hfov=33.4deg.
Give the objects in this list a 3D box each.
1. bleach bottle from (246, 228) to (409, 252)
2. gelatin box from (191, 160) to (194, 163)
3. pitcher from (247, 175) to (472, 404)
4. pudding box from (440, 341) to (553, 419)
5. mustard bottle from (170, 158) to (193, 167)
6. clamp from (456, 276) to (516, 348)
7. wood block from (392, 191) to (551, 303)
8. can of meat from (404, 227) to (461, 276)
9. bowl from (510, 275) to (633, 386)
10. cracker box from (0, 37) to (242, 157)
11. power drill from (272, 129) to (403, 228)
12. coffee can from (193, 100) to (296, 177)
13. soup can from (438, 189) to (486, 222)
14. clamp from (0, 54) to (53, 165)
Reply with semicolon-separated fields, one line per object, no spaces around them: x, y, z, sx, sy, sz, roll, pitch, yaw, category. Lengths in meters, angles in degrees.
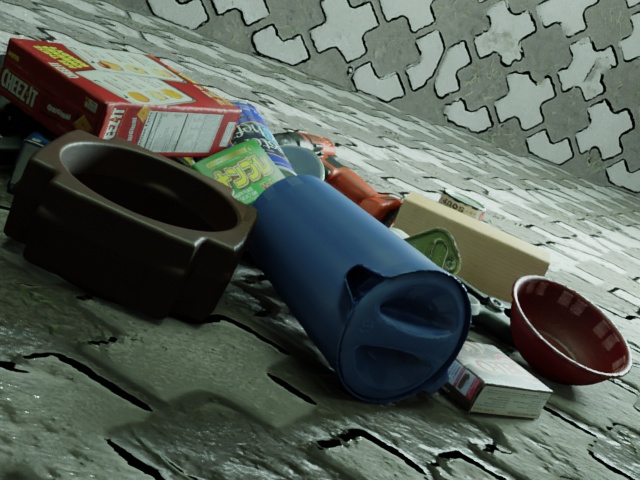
-0.008;0.002;1.242;0.250;0.068;0.103;14;13;-24;bleach bottle
-0.145;-0.076;1.378;0.073;0.030;0.089;32;19;33;gelatin box
0.027;0.040;0.999;0.144;0.149;0.243;-3;28;-28;pitcher
0.159;0.135;1.046;0.113;0.039;0.090;10;19;-42;pudding box
-0.195;-0.075;1.239;0.096;0.058;0.191;24;13;15;mustard bottle
0.198;0.091;1.281;0.171;0.039;0.120;26;28;4;clamp
0.195;0.021;1.429;0.206;0.091;0.090;24;13;7;wood block
0.089;0.031;1.175;0.101;0.057;0.084;-18;-4;-34;can of meat
0.275;0.114;1.222;0.162;0.055;0.162;23;31;-15;bowl
-0.218;-0.151;1.174;0.164;0.072;0.213;34;22;29;cracker box
0.017;-0.084;1.470;0.188;0.057;0.184;42;20;18;power drill
-0.091;-0.087;1.282;0.102;0.103;0.140;12;34;-37;coffee can
0.185;-0.013;1.518;0.068;0.102;0.068;22;14;-6;soup can
-0.322;-0.126;1.169;0.164;0.036;0.209;27;31;-4;clamp
